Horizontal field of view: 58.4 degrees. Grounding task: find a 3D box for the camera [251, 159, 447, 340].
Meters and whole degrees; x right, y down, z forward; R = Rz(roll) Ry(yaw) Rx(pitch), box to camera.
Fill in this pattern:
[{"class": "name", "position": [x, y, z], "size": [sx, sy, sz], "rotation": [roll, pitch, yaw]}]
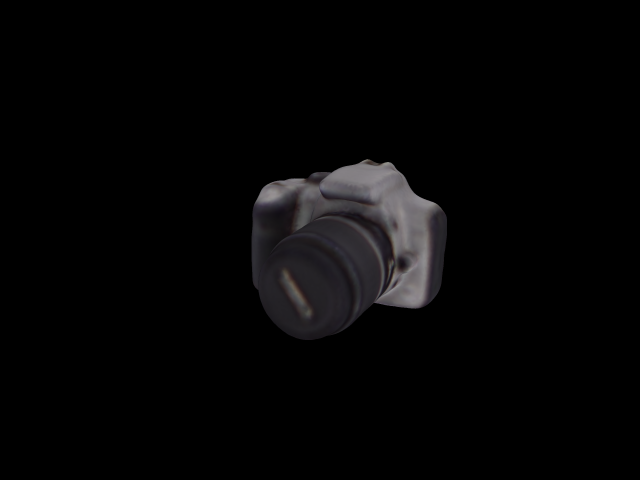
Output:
[{"class": "camera", "position": [0.004, 0.001, 0.400], "size": [0.142, 0.101, 0.137], "rotation": [10, 23, 26]}]
